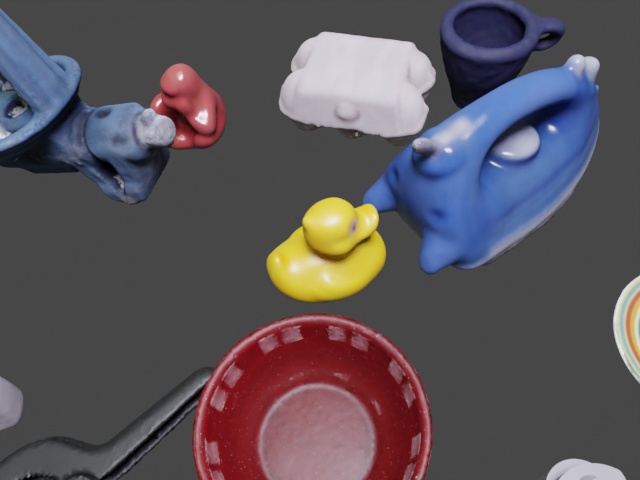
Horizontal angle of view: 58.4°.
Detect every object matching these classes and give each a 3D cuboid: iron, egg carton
[{"bbox_3d":[0.164,-0.088,0.485,0.259,0.141,0.118,-33,61,-16],"label":"iron"},{"bbox_3d":[0.037,-0.151,0.577,0.150,0.069,0.107,10,59,11],"label":"egg carton"}]

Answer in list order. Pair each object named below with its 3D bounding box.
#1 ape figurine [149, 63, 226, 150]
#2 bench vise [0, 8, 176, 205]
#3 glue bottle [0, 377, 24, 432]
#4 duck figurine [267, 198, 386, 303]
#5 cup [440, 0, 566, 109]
[{"bbox_3d":[-0.131,-0.134,0.565,0.076,0.092,0.077,-36,62,-17],"label":"ape figurine"},{"bbox_3d":[-0.232,-0.135,0.497,0.207,0.220,0.121,-4,57,2],"label":"bench vise"},{"bbox_3d":[-0.276,0.095,0.382,0.078,0.173,0.037,-13,57,-4],"label":"glue bottle"},{"bbox_3d":[0.004,0.002,0.472,0.104,0.086,0.077,-18,58,-7],"label":"duck figurine"},{"bbox_3d":[0.174,-0.178,0.569,0.117,0.095,0.091,-6,57,1],"label":"cup"}]
